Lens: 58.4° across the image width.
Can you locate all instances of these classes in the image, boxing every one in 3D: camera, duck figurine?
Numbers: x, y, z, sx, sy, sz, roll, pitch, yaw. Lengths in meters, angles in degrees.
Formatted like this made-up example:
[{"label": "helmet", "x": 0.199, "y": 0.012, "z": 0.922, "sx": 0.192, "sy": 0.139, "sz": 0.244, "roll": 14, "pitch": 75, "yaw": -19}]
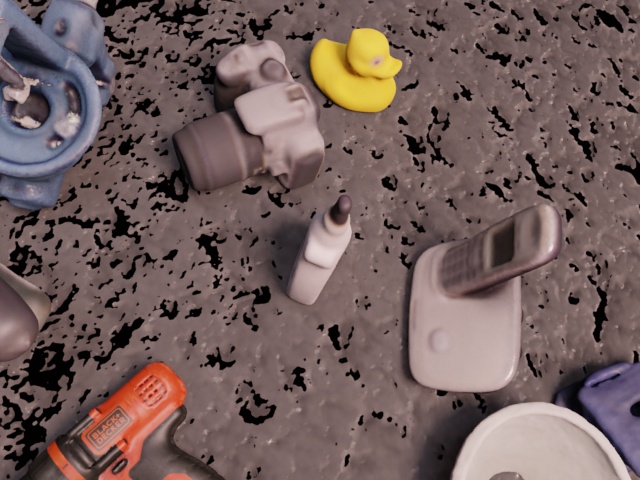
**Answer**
[{"label": "camera", "x": -0.078, "y": -0.116, "z": 0.565, "sx": 0.137, "sy": 0.100, "sz": 0.143, "roll": -23, "pitch": 76, "yaw": -17}, {"label": "duck figurine", "x": 0.042, "y": -0.196, "z": 0.623, "sx": 0.104, "sy": 0.086, "sz": 0.077, "roll": 29, "pitch": 68, "yaw": 1}]

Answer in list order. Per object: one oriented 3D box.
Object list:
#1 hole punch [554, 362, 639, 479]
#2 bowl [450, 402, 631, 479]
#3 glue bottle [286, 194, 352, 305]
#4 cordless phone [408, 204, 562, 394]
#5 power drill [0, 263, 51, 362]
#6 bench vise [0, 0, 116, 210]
[{"label": "hole punch", "x": 0.298, "y": 0.166, "z": 0.538, "sx": 0.109, "sy": 0.091, "sz": 0.101, "roll": -18, "pitch": 74, "yaw": -16}, {"label": "bowl", "x": 0.182, "y": 0.230, "z": 0.503, "sx": 0.167, "sy": 0.074, "sz": 0.167, "roll": 3, "pitch": 70, "yaw": -9}, {"label": "glue bottle", "x": 0.005, "y": 0.002, "z": 0.499, "sx": 0.037, "sy": 0.173, "sz": 0.078, "roll": 21, "pitch": 68, "yaw": -2}, {"label": "cordless phone", "x": 0.146, "y": 0.055, "z": 0.499, "sx": 0.094, "sy": 0.185, "sz": 0.147, "roll": 7, "pitch": 69, "yaw": -7}, {"label": "power drill", "x": -0.278, "y": 0.029, "z": 0.420, "sx": 0.229, "sy": 0.208, "sz": 0.076, "roll": 32, "pitch": 68, "yaw": 2}, {"label": "bench vise", "x": -0.251, "y": -0.154, "z": 0.484, "sx": 0.121, "sy": 0.219, "sz": 0.207, "roll": -3, "pitch": 71, "yaw": -11}]
